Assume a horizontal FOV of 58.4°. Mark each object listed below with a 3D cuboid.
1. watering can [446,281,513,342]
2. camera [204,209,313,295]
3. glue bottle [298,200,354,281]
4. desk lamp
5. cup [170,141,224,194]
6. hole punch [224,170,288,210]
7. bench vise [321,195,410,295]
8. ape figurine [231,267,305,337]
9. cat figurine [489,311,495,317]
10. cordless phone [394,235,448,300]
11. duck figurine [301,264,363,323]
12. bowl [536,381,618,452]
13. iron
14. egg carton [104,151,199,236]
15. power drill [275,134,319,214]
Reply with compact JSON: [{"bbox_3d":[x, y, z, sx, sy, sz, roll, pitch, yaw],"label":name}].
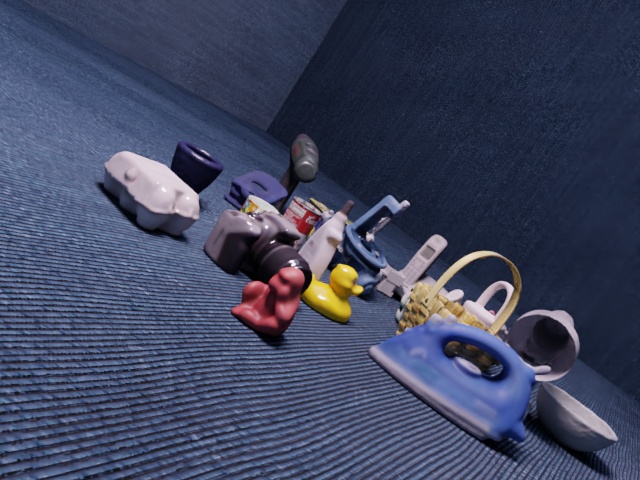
[{"bbox_3d":[0.333,0.168,1.198,0.173,0.194,0.100,26,13,-38],"label":"watering can"},{"bbox_3d":[-0.077,0.019,0.876,0.144,0.100,0.136,22,16,-50],"label":"camera"},{"bbox_3d":[0.009,0.004,1.012,0.037,0.173,0.078,28,11,-27],"label":"glue bottle"},{"bbox_3d":[0.396,0.224,1.075,0.117,0.213,0.204,38,11,23],"label":"desk lamp"},{"bbox_3d":[-0.232,-0.118,1.053,0.091,0.095,0.118,36,10,15],"label":"cup"},{"bbox_3d":[-0.140,-0.102,1.278,0.108,0.091,0.101,36,10,15],"label":"hole punch"},{"bbox_3d":[0.080,-0.022,1.221,0.207,0.219,0.122,37,11,20],"label":"bench vise"},{"bbox_3d":[-0.054,0.073,0.719,0.076,0.092,0.077,26,12,-37],"label":"ape figurine"},{"bbox_3d":[0.350,0.200,1.317,0.128,0.117,0.067,34,10,0],"label":"cat figurine"},{"bbox_3d":[0.269,0.087,1.407,0.147,0.185,0.094,41,12,37],"label":"cordless phone"},{"bbox_3d":[0.023,0.078,0.955,0.105,0.086,0.077,30,10,-18],"label":"duck figurine"},{"bbox_3d":[0.486,0.359,1.122,0.167,0.074,0.167,33,10,-6],"label":"bowl"},{"bbox_3d":[0.218,0.190,0.879,0.258,0.141,0.118,33,10,-2],"label":"iron"},{"bbox_3d":[-0.250,-0.071,0.846,0.150,0.069,0.108,39,11,29],"label":"egg carton"},{"bbox_3d":[-0.074,-0.154,1.392,0.076,0.208,0.229,30,11,-20],"label":"power drill"}]
